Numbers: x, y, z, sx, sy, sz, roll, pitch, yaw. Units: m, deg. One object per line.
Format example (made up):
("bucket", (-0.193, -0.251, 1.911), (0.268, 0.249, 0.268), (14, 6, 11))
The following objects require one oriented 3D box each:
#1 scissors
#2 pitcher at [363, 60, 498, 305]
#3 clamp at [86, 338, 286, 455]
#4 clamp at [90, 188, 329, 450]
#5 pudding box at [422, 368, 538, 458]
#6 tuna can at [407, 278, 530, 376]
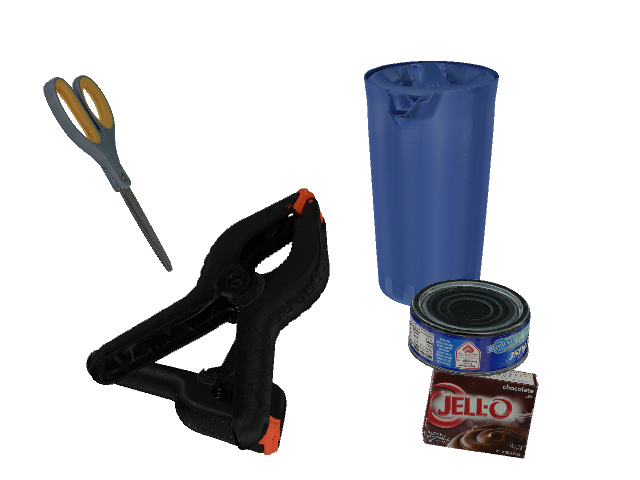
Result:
("scissors", (-0.186, -0.071, 0.988), (0.016, 0.201, 0.096), (-24, 27, 19))
("pitcher", (0.118, -0.062, 1.109), (0.149, 0.243, 0.145), (-9, 23, -17))
("clamp", (-0.085, 0.127, 0.929), (0.164, 0.036, 0.210), (-8, 19, -38))
("clamp", (-0.041, 0.043, 0.626), (0.120, 0.171, 0.039), (30, -23, 28))
("pudding box", (0.173, 0.182, 1.158), (0.113, 0.090, 0.039), (7, 21, 3))
("tuna can", (0.105, 0.060, 0.756), (0.086, 0.034, 0.086), (0, 25, 0))
